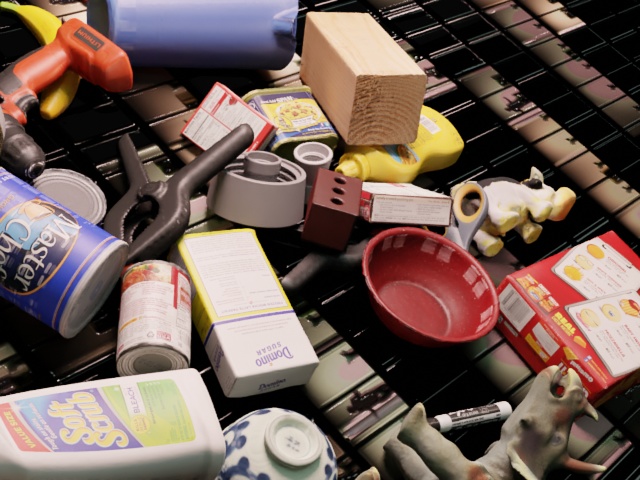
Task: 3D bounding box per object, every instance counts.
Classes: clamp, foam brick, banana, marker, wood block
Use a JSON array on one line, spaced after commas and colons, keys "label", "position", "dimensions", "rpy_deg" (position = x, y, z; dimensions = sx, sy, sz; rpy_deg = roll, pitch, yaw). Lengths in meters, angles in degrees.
[{"label": "clamp", "position": [-0.175, -0.045, 1.106], "dimensions": [0.165, 0.036, 0.209], "rpy_deg": [3, 50, 29]}, {"label": "foam brick", "position": [0.014, -0.033, 1.150], "dimensions": [0.053, 0.051, 0.078], "rpy_deg": [15, 33, -4]}, {"label": "banana", "position": [-0.311, -0.210, 1.231], "dimensions": [0.069, 0.037, 0.198], "rpy_deg": [-18, 55, -17]}, {"label": "marker", "position": [0.143, 0.183, 1.083], "dimensions": [0.120, 0.020, 0.020], "rpy_deg": [-5, 51, -31]}, {"label": "clamp", "position": [-0.008, 0.001, 1.173], "dimensions": [0.171, 0.039, 0.120], "rpy_deg": [-13, 55, -39]}, {"label": "wood block", "position": [0.049, -0.202, 1.314], "dimensions": [0.090, 0.091, 0.206], "rpy_deg": [-3, 32, -17]}]

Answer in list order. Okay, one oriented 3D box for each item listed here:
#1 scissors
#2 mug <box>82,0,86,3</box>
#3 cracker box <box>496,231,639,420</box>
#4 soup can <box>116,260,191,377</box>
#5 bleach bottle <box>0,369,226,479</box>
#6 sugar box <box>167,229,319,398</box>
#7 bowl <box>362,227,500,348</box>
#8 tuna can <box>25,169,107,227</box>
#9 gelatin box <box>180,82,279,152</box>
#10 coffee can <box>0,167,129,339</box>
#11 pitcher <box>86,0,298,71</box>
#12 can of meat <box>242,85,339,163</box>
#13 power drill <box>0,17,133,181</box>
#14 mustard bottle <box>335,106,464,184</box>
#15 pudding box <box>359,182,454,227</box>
[{"label": "scissors", "position": [0.177, 0.011, 1.233], "dimensions": [0.016, 0.096, 0.202], "rpy_deg": [41, 18, -52]}, {"label": "mug", "position": [-0.256, -0.340, 1.356], "dimensions": [0.117, 0.093, 0.081], "rpy_deg": [-36, 73, -13]}, {"label": "cracker box", "position": [0.316, 0.092, 1.224], "dimensions": [0.213, 0.072, 0.164], "rpy_deg": [-18, 60, -40]}, {"label": "soup can", "position": [-0.155, 0.079, 0.996], "dimensions": [0.068, 0.069, 0.102], "rpy_deg": [11, 45, -18]}, {"label": "bleach bottle", "position": [-0.212, 0.170, 0.882], "dimensions": [0.250, 0.068, 0.103], "rpy_deg": [-5, 51, -28]}, {"label": "sugar box", "position": [-0.079, 0.070, 1.062], "dimensions": [0.093, 0.048, 0.176], "rpy_deg": [-7, 55, -30]}, {"label": "bowl", "position": [0.111, 0.062, 1.159], "dimensions": [0.162, 0.055, 0.162], "rpy_deg": [14, 43, -14]}, {"label": "tuna can", "position": [-0.261, -0.030, 1.076], "dimensions": [0.086, 0.034, 0.086], "rpy_deg": [14, 43, -14]}, {"label": "gelatin box", "position": [-0.103, -0.126, 1.224], "dimensions": [0.089, 0.073, 0.030], "rpy_deg": [38, 7, 13]}, {"label": "coffee can", "position": [-0.262, 0.011, 0.982], "dimensions": [0.140, 0.103, 0.102], "rpy_deg": [31, 42, 4]}, {"label": "pitcher", "position": [-0.160, -0.273, 1.313], "dimensions": [0.242, 0.149, 0.145], "rpy_deg": [-6, 68, -28]}, {"label": "can of meat", "position": [-0.038, -0.134, 1.277], "dimensions": [0.101, 0.058, 0.084], "rpy_deg": [-11, 56, -34]}, {"label": "power drill", "position": [-0.292, -0.151, 1.117], "dimensions": [0.187, 0.057, 0.185], "rpy_deg": [-35, 58, -29]}, {"label": "mustard bottle", "position": [0.087, -0.108, 1.314], "dimensions": [0.096, 0.058, 0.191], "rpy_deg": [44, 44, 21]}, {"label": "pudding box", "position": [0.083, -0.041, 1.227], "dimensions": [0.113, 0.039, 0.090], "rpy_deg": [0, 13, -28]}]
